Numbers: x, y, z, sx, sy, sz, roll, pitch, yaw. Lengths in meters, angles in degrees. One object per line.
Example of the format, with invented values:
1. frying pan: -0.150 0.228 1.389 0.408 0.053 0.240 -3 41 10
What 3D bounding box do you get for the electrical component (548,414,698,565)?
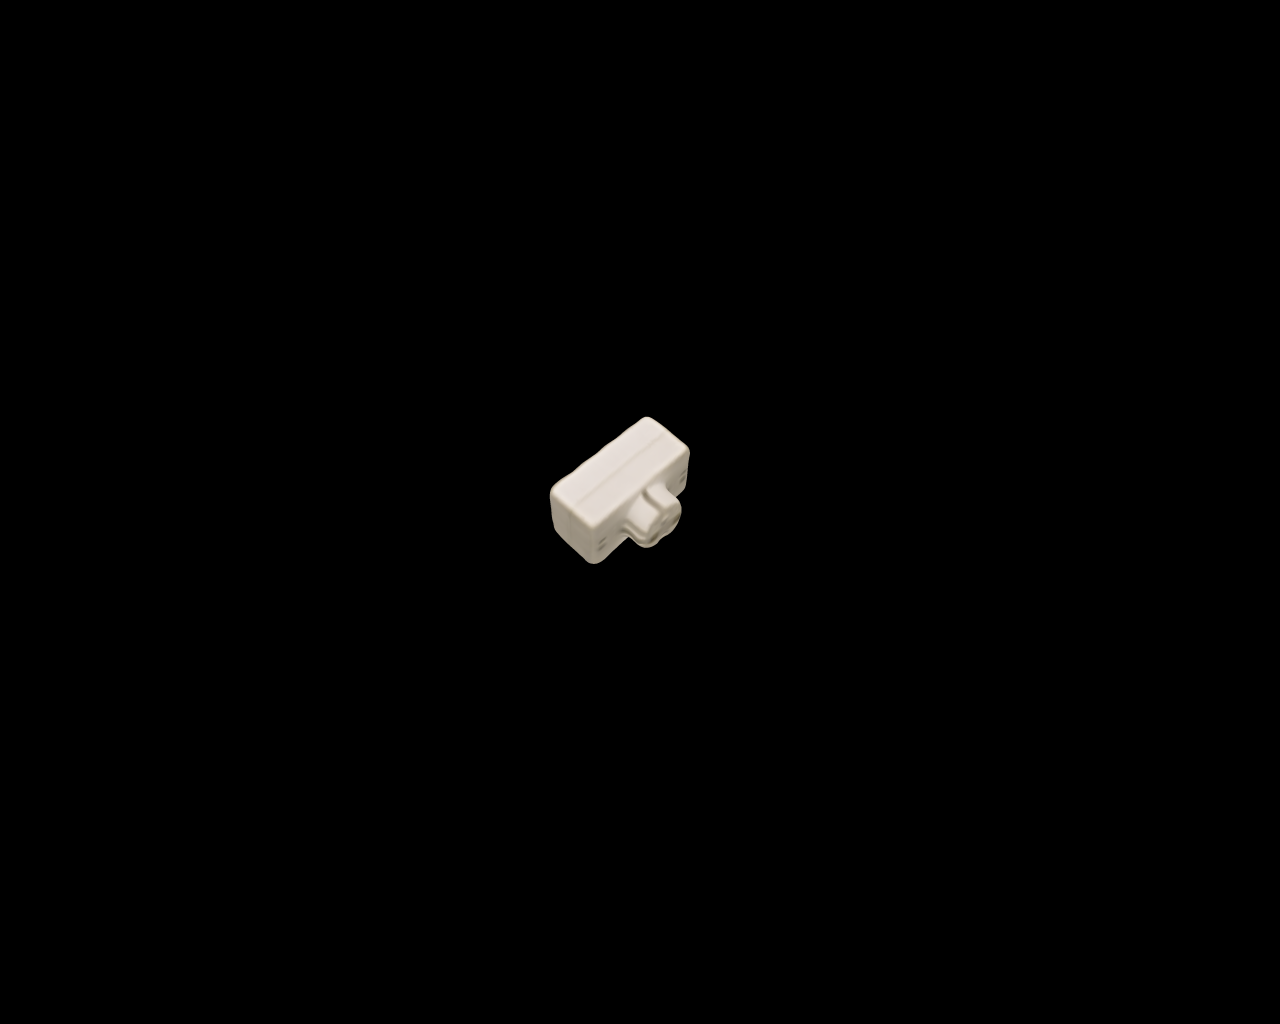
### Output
1. electrical component: 0.001 -0.003 0.650 0.083 0.076 0.047 -39 -24 -22
